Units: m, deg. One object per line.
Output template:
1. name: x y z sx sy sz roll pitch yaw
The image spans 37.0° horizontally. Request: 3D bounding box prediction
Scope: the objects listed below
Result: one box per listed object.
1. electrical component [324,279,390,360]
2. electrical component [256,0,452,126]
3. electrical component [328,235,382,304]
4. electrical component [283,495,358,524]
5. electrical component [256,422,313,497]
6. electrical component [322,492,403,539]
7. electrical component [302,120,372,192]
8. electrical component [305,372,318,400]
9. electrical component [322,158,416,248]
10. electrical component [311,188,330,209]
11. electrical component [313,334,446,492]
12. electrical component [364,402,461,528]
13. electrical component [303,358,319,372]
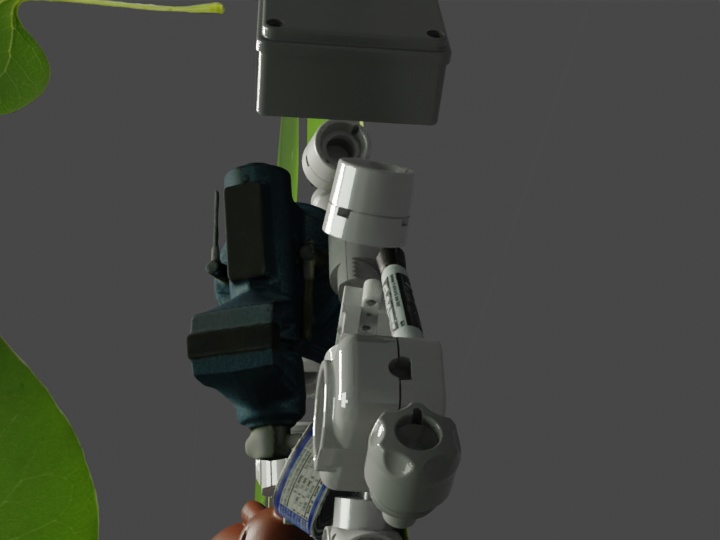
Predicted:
1. electrical component: 0.003 0.048 0.694 0.066 0.048 0.055 101 178 -49
2. electrical component: -0.007 -0.137 0.644 0.108 0.109 0.056 -95 9 -53
3. electrical component: 0.000 0.000 0.752 0.081 0.043 0.043 -94 11 -46
4. electrical component: -0.020 0.164 0.726 0.048 0.062 0.048 -175 90 -83
5. electrical component: -0.049 0.158 0.894 0.080 0.080 0.051 112 156 -67
6. electrical component: 0.002 0.155 0.633 0.077 0.044 0.079 133 141 -78
7. electrical component: -0.019 -0.100 0.929 0.047 0.055 0.055 129 145 -70
8. electrical component: -0.056 0.099 1.092 0.047 0.055 0.055 -108 24 -63
9. electrical component: 0.007 -0.044 0.687 0.055 0.055 0.047 -113 33 -75
10. electrical component: -0.022 -0.051 0.982 0.046 0.040 0.040 -104 19 -50
11. electrical component: 0.007 0.079 0.581 0.095 0.059 0.053 104 169 -50
12. electrical component: 0.023 0.097 0.509 0.043 0.043 0.062 -94 9 -49
13. electrical component: -0.044 0.060 1.026 0.080 0.051 0.080 -175 90 -83
